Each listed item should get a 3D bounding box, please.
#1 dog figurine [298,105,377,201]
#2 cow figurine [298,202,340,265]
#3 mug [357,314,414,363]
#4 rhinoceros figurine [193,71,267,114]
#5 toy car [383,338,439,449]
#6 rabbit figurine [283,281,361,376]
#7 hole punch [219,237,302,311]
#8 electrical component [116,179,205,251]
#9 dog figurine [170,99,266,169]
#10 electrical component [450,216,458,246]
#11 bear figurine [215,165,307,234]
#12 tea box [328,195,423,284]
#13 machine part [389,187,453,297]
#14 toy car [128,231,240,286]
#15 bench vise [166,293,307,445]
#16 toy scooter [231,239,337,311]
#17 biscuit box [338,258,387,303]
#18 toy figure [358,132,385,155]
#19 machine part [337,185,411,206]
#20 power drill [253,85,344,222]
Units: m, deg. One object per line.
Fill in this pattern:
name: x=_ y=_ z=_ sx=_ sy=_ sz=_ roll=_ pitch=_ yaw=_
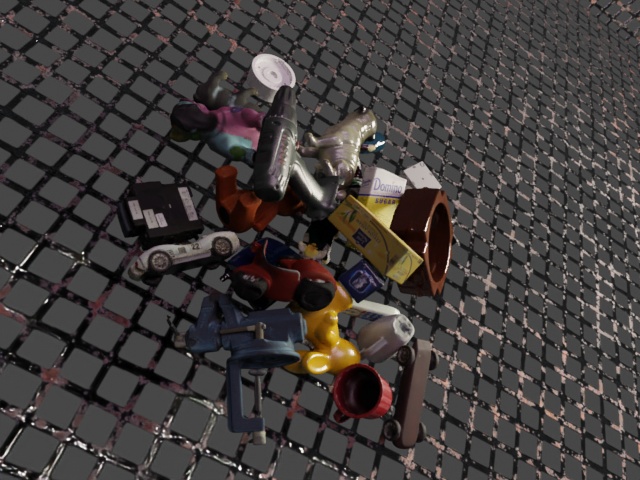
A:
dog figurine: x=0.068 y=-0.192 z=1.182 sx=0.190 sy=0.121 sz=0.172 roll=-26 pitch=96 yaw=-20
cow figurine: x=-0.001 y=-0.002 z=1.078 sx=0.068 sy=0.098 sz=0.167 roll=22 pitch=49 yaw=3
mug: x=0.123 y=0.188 z=1.039 sx=0.109 sy=0.107 sz=0.081 roll=-22 pitch=74 yaw=-39
rhinoceros figurine: x=-0.180 y=-0.277 z=1.159 sx=0.190 sy=0.073 sz=0.112 roll=35 pitch=50 yaw=-8
toy car: x=0.168 y=0.285 z=1.006 sx=0.089 sy=0.053 sz=0.202 roll=16 pitch=80 yaw=-35
rabbit figurine: x=0.009 y=0.180 z=0.979 sx=0.162 sy=0.122 sz=0.173 roll=-41 pitch=106 yaw=-37
hole punch: x=-0.101 y=0.053 z=1.003 sx=0.116 sy=0.092 sz=0.142 roll=47 pitch=54 yaw=7
electrical component: x=-0.291 y=-0.046 z=0.968 sx=0.134 sy=0.058 sz=0.115 roll=-9 pitch=66 yaw=-34
dog figurine: x=-0.191 y=-0.215 z=1.075 sx=0.219 sy=0.108 sz=0.191 roll=18 pitch=4 yaw=20
electrical component: x=0.277 y=-0.034 z=1.282 sx=0.048 sy=0.075 sz=0.119 roll=-17 pitch=75 yaw=-37
bear figurine: x=-0.102 y=-0.086 z=1.058 sx=0.196 sy=0.131 sz=0.120 roll=-22 pitch=59 yaw=-30
tea box: x=0.105 y=-0.001 z=1.024 sx=0.170 sy=0.068 sz=0.098 roll=45 pitch=8 yaw=32
machine part: x=0.218 y=0.004 z=1.152 sx=0.201 sy=0.087 sz=0.200 roll=-61 pitch=142 yaw=-37
toy car: x=-0.237 y=0.030 z=0.944 sx=0.202 sy=0.073 sz=0.056 roll=-14 pitch=74 yaw=-35
bench vise: x=-0.128 y=0.204 z=0.865 sx=0.224 sy=0.128 sz=0.240 roll=-1 pitch=67 yaw=-11
toy scooter: x=-0.064 y=0.053 z=0.916 sx=0.184 sy=0.075 sz=0.135 roll=9 pitch=32 yaw=-21
biscuit box: x=0.087 y=0.072 z=1.041 sx=0.063 sy=0.059 sz=0.202 roll=52 pitch=7 yaw=6
toy figure: x=0.085 y=-0.234 z=1.298 sx=0.154 sy=0.064 sz=0.057 roll=-8 pitch=105 yaw=-28
machine part: x=0.135 y=-0.085 z=1.227 sx=0.243 sy=0.079 sz=0.079 roll=-8 pitch=67 yaw=-32
power drill: x=-0.037 y=-0.149 z=1.017 sx=0.207 sy=0.086 sz=0.232 roll=48 pitch=47 yaw=-46
